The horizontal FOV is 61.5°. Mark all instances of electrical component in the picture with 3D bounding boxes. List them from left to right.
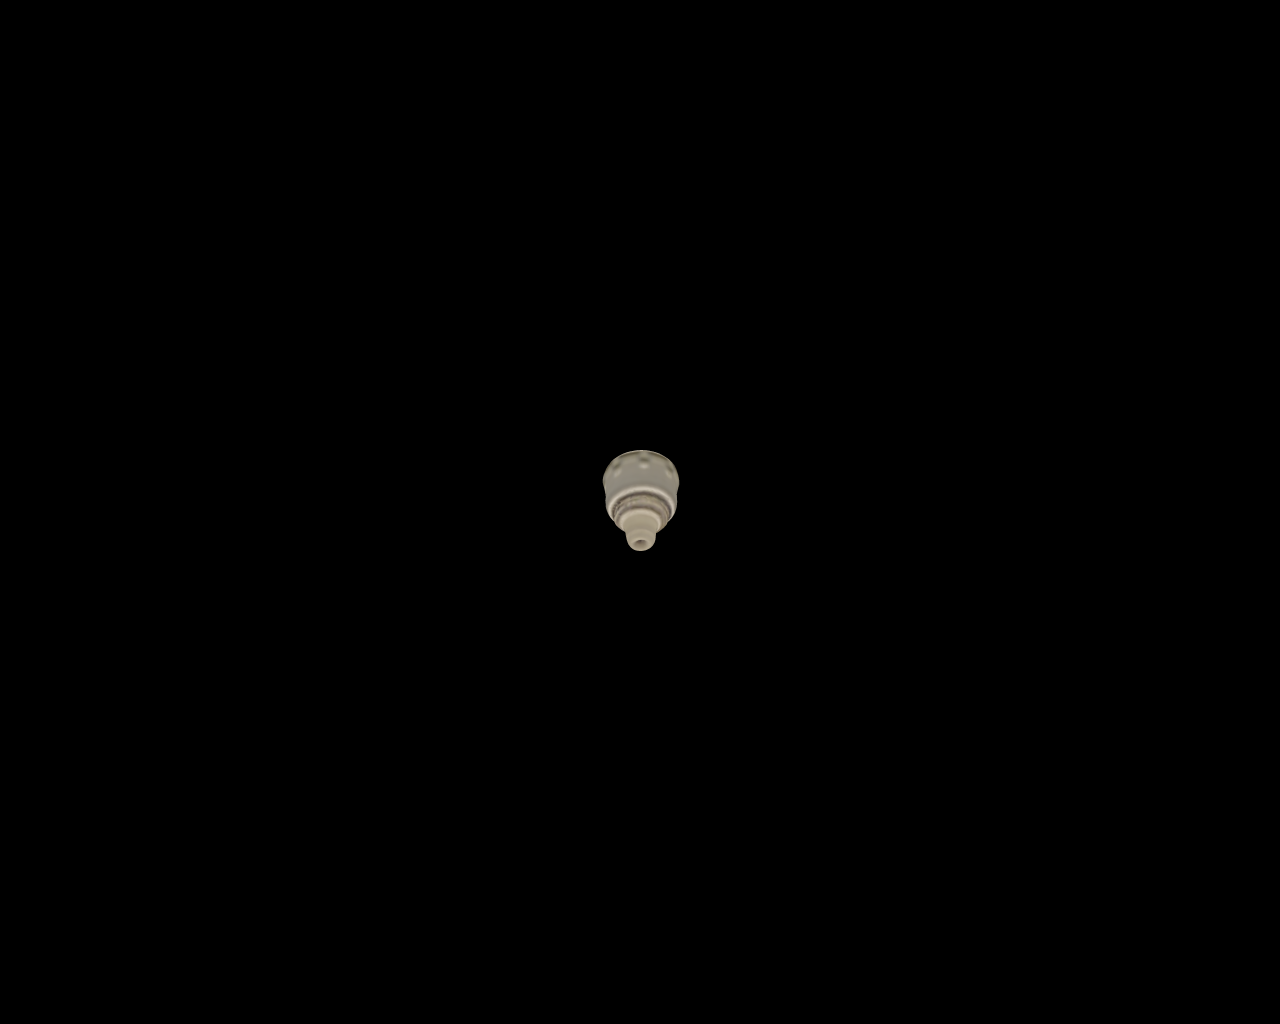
[{"bbox_3d":[0.001,-0.003,0.650,0.048,0.062,0.048,0,-43,0],"label":"electrical component"}]
